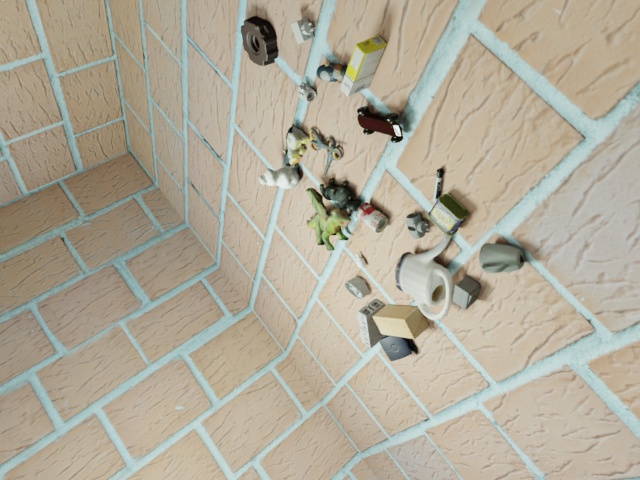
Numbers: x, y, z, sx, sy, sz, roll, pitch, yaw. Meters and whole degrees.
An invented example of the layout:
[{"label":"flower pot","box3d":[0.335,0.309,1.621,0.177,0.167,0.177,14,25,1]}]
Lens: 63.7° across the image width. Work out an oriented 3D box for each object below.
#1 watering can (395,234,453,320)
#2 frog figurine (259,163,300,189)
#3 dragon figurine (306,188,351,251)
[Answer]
[{"label":"watering can","box3d":[0.354,0.099,1.717,0.226,0.105,0.342,25,124,47]},{"label":"frog figurine","box3d":[-0.166,-0.254,2.145,0.138,0.161,0.120,18,134,50]},{"label":"dragon figurine","box3d":[0.006,-0.103,2.050,0.414,0.123,0.238,30,141,56]}]
